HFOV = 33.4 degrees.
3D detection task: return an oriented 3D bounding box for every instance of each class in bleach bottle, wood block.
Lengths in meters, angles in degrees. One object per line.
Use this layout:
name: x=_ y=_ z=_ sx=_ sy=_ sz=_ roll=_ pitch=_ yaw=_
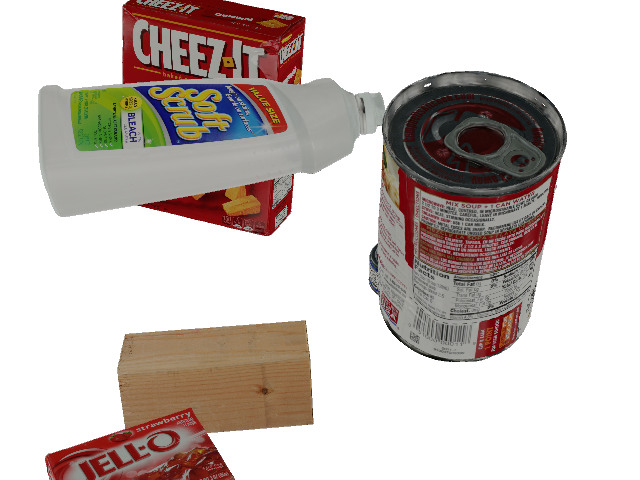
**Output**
bleach bottle: x=-0.078 y=-0.084 z=0.796 sx=0.250 sy=0.102 sz=0.068 roll=-9 pitch=-39 yaw=-4
wood block: x=-0.115 y=0.155 z=1.192 sx=0.206 sy=0.091 sz=0.090 roll=-4 pitch=23 yaw=-2

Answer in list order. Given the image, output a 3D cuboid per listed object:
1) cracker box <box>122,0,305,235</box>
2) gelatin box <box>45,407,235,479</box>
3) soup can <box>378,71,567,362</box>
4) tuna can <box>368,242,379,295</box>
cracker box: x=-0.108 y=-0.123 z=1.044 sx=0.164 sy=0.214 sz=0.072 roll=14 pitch=33 yaw=15
gelatin box: x=-0.099 y=0.133 z=0.585 sx=0.089 sy=0.030 sz=0.073 roll=-15 pitch=28 yaw=-20
soup can: x=0.057 y=-0.007 z=0.429 sx=0.068 sy=0.068 sz=0.102 roll=0 pitch=-44 yaw=2
tuna can: x=0.094 y=0.029 z=1.123 sx=0.086 sy=0.034 sz=0.086 roll=-1 pitch=31 yaw=1
